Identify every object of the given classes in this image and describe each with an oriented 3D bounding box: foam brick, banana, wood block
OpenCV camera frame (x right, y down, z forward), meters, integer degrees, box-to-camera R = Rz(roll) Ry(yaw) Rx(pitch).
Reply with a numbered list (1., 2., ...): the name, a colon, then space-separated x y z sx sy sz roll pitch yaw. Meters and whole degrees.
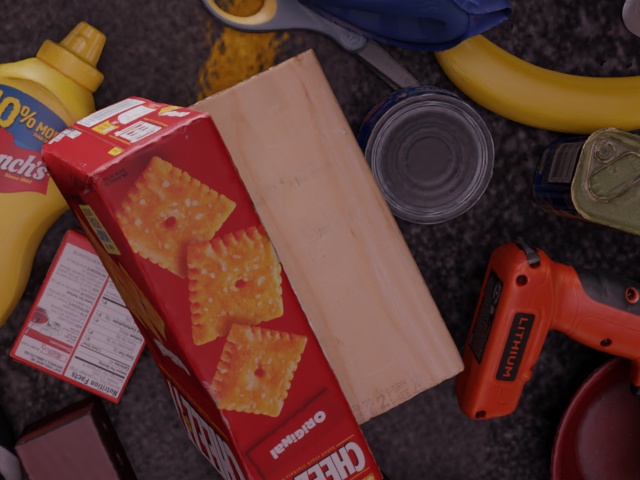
1. foam brick: -0.147 0.144 0.659 0.051 0.053 0.078 -24 97 -6
2. banana: 0.151 -0.104 0.688 0.197 0.037 0.069 19 93 -8
3. wood block: -0.004 0.000 0.649 0.090 0.091 0.206 -27 96 -6

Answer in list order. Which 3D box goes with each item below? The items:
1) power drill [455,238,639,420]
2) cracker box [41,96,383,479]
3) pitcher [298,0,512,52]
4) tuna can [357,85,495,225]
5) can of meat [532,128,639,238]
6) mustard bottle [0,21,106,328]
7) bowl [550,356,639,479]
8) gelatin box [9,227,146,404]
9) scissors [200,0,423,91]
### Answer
1. power drill: 0.180 0.084 0.636 0.187 0.057 0.184 11 101 -7
2. cracker box: -0.066 0.034 0.577 0.072 0.164 0.213 -29 110 -15
3. pitcher: 0.057 -0.247 0.619 0.149 0.145 0.243 28 81 -33
4. tuna can: 0.066 -0.053 0.675 0.086 0.034 0.086 -1 104 -5
5. can of meat: 0.194 -0.032 0.675 0.102 0.084 0.057 15 92 -8
6. mustard bottle: -0.186 -0.046 0.638 0.096 0.058 0.191 32 89 -3
7. bowl: 0.221 0.141 0.705 0.162 0.055 0.162 0 94 -7
8. gelatin box: -0.141 0.047 0.665 0.073 0.030 0.089 25 90 -10
9. scissors: -0.001 -0.125 0.678 0.096 0.016 0.201 -34 97 -4
